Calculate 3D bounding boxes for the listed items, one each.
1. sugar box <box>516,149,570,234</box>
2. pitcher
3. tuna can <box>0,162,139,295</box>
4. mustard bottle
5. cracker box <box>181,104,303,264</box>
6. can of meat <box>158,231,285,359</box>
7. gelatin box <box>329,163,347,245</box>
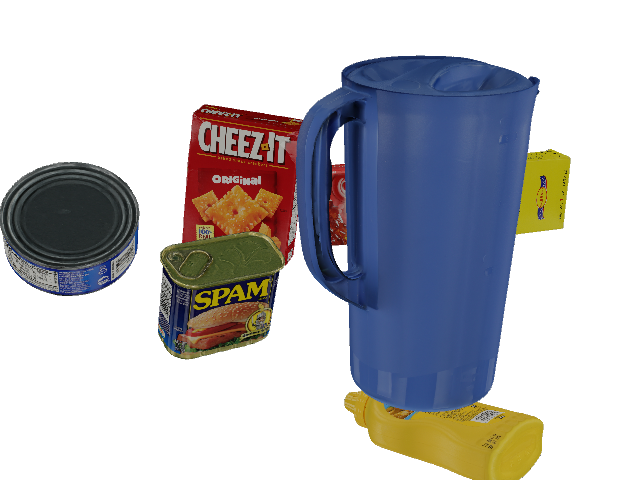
[{"bbox_3d":[0.208,-0.052,1.256,0.176,0.093,0.048,-9,21,-26],"label":"sugar box"},{"bbox_3d":[0.069,-0.004,0.756,0.149,0.243,0.145,6,21,12],"label":"pitcher"},{"bbox_3d":[-0.159,-0.007,0.680,0.086,0.086,0.034,0,-38,-10],"label":"tuna can"},{"bbox_3d":[0.102,0.172,0.995,0.192,0.058,0.096,11,18,38],"label":"mustard bottle"},{"bbox_3d":[-0.113,-0.080,1.578,0.164,0.214,0.072,10,20,7],"label":"cracker box"},{"bbox_3d":[-0.087,0.047,0.906,0.101,0.084,0.057,-11,41,-27],"label":"can of meat"},{"bbox_3d":[0.031,-0.039,1.151,0.073,0.089,0.030,-5,29,5],"label":"gelatin box"}]
